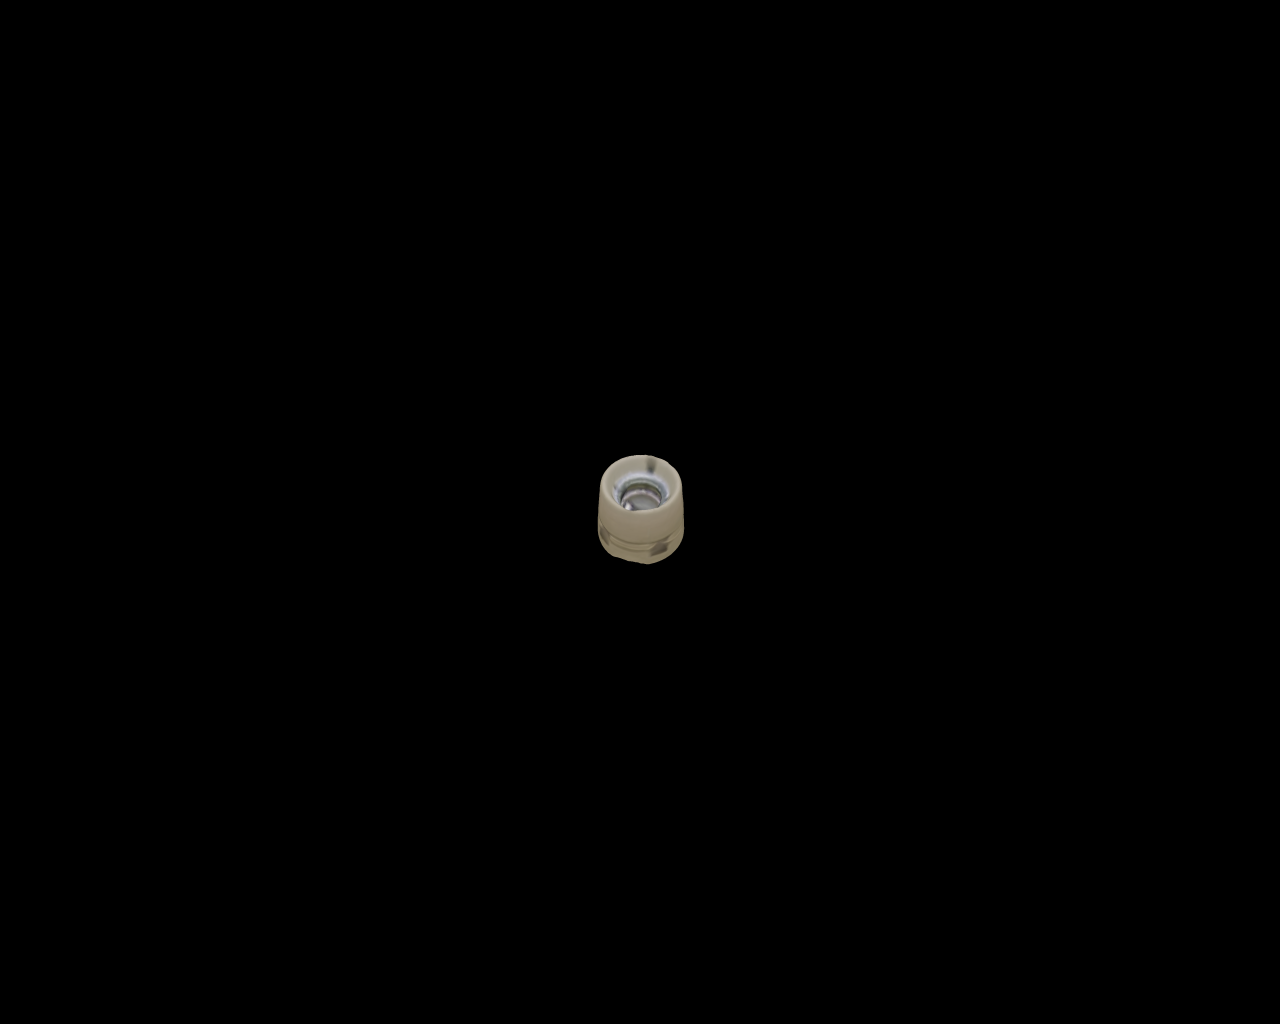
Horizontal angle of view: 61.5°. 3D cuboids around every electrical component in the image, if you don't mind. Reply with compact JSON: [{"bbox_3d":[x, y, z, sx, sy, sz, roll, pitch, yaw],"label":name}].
[{"bbox_3d":[0.001,-0.003,0.650,0.055,0.055,0.047,0,-40,0],"label":"electrical component"}]
